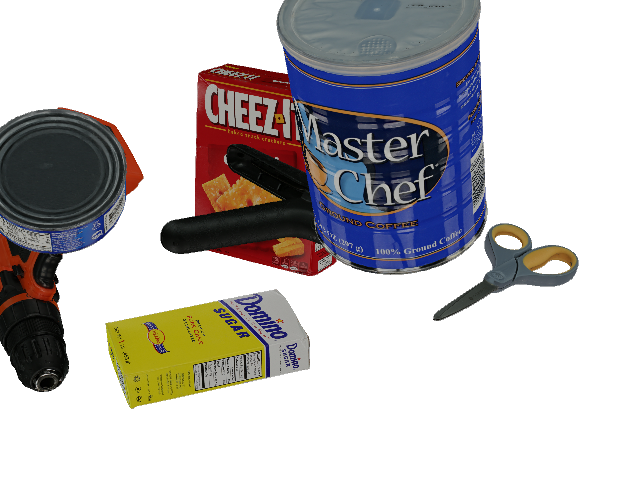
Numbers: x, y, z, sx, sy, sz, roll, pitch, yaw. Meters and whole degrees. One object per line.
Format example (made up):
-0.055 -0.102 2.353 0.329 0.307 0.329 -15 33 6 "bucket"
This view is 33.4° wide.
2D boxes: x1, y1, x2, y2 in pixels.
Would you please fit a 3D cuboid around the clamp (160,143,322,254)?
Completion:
-0.003 -0.030 0.826 0.210 0.036 0.164 4 30 6 "clamp"

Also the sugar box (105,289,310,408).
-0.107 0.099 1.012 0.176 0.048 0.093 -13 33 -16 "sugar box"

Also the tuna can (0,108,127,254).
-0.160 -0.035 0.643 0.086 0.086 0.034 0 -30 -10 "tuna can"

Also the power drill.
-0.211 0.003 0.852 0.057 0.188 0.185 17 25 -38 "power drill"

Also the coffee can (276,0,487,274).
0.038 -0.066 0.580 0.103 0.140 0.103 -6 42 5 "coffee can"

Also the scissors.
0.147 0.024 0.949 0.201 0.016 0.096 -11 39 -36 "scissors"

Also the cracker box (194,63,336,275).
-0.060 -0.080 1.217 0.164 0.214 0.072 14 24 25 "cracker box"
